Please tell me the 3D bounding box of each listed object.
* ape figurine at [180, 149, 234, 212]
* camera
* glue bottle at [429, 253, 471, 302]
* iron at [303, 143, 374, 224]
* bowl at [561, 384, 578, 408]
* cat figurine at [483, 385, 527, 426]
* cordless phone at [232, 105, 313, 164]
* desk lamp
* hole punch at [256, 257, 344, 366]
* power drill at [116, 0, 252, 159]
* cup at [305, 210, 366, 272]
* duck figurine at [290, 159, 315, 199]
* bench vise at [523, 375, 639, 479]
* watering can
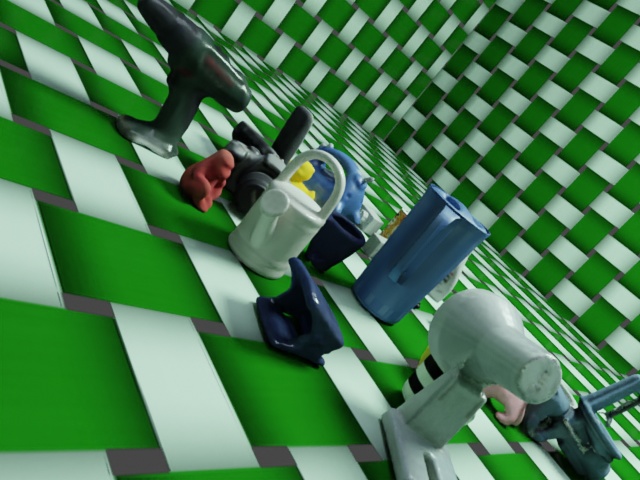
[{"bbox_3d":[-0.167,-0.099,0.885,0.076,0.092,0.078,46,17,22],"label":"ape figurine"},{"bbox_3d":[-0.117,-0.106,0.996,0.143,0.100,0.136,36,17,-13],"label":"camera"},{"bbox_3d":[0.312,0.063,1.360,0.078,0.173,0.037,42,16,7],"label":"glue bottle"},{"bbox_3d":[0.021,-0.156,1.358,0.119,0.141,0.257,19,26,-50],"label":"iron"},{"bbox_3d":[0.436,0.303,1.172,0.168,0.074,0.167,36,17,-12],"label":"bowl"},{"bbox_3d":[0.339,0.249,1.026,0.067,0.117,0.127,17,27,-53],"label":"cat figurine"},{"bbox_3d":[-0.098,-0.208,1.156,0.147,0.185,0.094,46,18,22],"label":"cordless phone"},{"bbox_3d":[0.181,0.181,0.690,0.118,0.213,0.203,34,17,-17],"label":"desk lamp"},{"bbox_3d":[-0.014,0.088,0.726,0.101,0.091,0.108,28,20,-34],"label":"hole punch"},{"bbox_3d":[-0.233,-0.245,0.919,0.231,0.208,0.075,25,21,-40],"label":"power drill"},{"bbox_3d":[0.009,0.004,0.994,0.118,0.095,0.091,26,21,-38],"label":"cup"},{"bbox_3d":[-0.046,-0.132,1.246,0.104,0.086,0.078,40,16,3],"label":"duck figurine"},{"bbox_3d":[0.487,0.305,1.020,0.208,0.219,0.121,35,17,-15],"label":"bench vise"},{"bbox_3d":[-0.040,-0.043,0.831,0.101,0.194,0.173,37,16,-10],"label":"watering can"}]
